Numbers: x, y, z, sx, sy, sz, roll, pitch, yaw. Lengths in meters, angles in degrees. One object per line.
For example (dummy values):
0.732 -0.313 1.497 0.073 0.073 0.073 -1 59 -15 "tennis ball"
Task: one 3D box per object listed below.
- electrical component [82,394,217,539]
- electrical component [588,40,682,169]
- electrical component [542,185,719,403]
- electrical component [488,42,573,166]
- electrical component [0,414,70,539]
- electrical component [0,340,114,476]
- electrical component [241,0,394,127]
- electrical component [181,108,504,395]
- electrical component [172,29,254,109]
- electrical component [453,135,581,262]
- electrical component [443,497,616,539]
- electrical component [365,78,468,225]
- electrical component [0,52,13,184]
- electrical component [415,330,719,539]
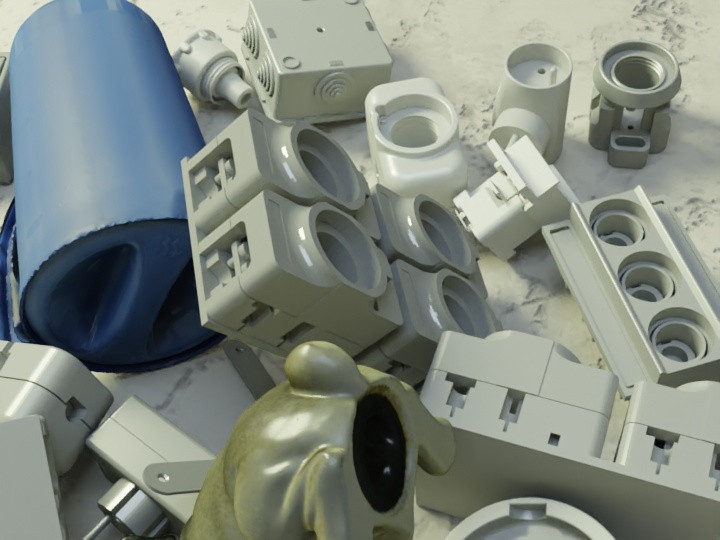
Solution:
-0.116 0.125 0.581 0.083 0.047 0.075 31 62 24 "electrical component"
0.185 -0.117 0.726 0.058 0.057 0.078 5 55 9 "electrical component"
0.164 0.020 0.624 0.079 0.063 0.121 -15 54 -6 "electrical component"
0.108 -0.095 0.704 0.044 0.077 0.079 18 58 17 "electrical component"
-0.183 0.151 0.514 0.089 0.062 0.150 -11 86 -15 "electrical component"
-0.194 0.079 0.602 0.095 0.053 0.059 2 51 36 "electrical component"
-0.031 -0.152 0.764 0.100 0.048 0.099 -9 53 -18 "electrical component"
0.000 0.000 0.579 0.060 0.186 0.105 -36 49 28 "electrical component"
-0.104 -0.140 0.776 0.062 0.048 0.048 39 66 20 "electrical component"
0.097 -0.041 0.669 0.064 0.081 0.042 -38 54 13 "electrical component"
0.088 0.170 0.517 0.108 0.060 0.108 -13 59 22 "electrical component"
0.037 -0.078 0.709 0.054 0.059 0.095 -11 54 -3 "electrical component"
-0.275 -0.104 0.753 0.062 0.061 0.096 1 54 5 "electrical component"
0.125 0.097 0.545 0.186 0.105 0.060 14 57 14 "electrical component"
